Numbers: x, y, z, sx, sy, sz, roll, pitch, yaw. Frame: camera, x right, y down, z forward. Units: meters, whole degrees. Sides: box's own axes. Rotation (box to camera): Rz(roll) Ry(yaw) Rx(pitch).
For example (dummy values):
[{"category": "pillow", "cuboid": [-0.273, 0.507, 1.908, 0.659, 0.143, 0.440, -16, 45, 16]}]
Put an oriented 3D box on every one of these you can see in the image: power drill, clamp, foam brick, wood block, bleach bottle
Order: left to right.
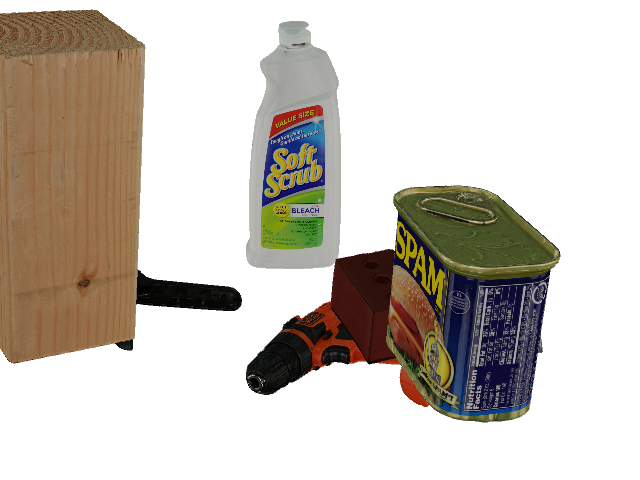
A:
[{"category": "wood block", "cuboid": [-0.174, -0.036, 0.694, 0.090, 0.206, 0.090, -10, 31, -30]}, {"category": "clamp", "cuboid": [-0.210, 0.058, 1.106, 0.210, 0.036, 0.164, 15, 20, 29]}, {"category": "bleach bottle", "cuboid": [-0.031, -0.095, 1.080, 0.102, 0.251, 0.068, 0, 27, 4]}, {"category": "power drill", "cuboid": [0.037, 0.121, 1.106, 0.188, 0.057, 0.184, 8, 24, 27]}, {"category": "foam brick", "cuboid": [0.047, 0.050, 0.837, 0.053, 0.051, 0.078, -11, 35, -20]}]

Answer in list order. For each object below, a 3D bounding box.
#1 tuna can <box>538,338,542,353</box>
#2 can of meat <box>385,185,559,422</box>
[{"category": "tuna can", "cuboid": [0.226, 0.088, 1.206, 0.034, 0.086, 0.086, -13, -3, 14]}, {"category": "can of meat", "cuboid": [0.070, 0.029, 0.528, 0.057, 0.084, 0.102, -3, 24, -15]}]
